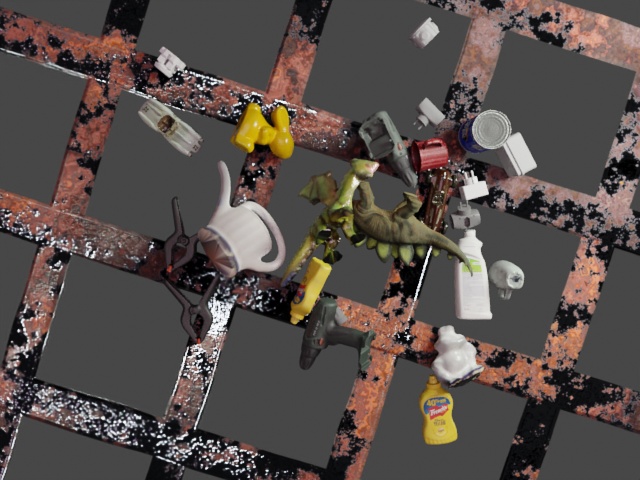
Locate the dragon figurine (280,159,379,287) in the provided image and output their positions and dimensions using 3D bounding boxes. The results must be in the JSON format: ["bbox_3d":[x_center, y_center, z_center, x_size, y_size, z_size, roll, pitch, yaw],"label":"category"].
[{"bbox_3d":[0.004,-0.071,1.411,0.405,0.248,0.121,-38,135,23],"label":"dragon figurine"}]

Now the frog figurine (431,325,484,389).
[{"bbox_3d":[0.376,0.333,1.474,0.137,0.121,0.162,-34,57,10],"label":"frog figurine"}]

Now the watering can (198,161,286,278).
[{"bbox_3d":[-0.241,-0.044,1.420,0.228,0.102,0.348,-35,86,-38],"label":"watering can"}]
